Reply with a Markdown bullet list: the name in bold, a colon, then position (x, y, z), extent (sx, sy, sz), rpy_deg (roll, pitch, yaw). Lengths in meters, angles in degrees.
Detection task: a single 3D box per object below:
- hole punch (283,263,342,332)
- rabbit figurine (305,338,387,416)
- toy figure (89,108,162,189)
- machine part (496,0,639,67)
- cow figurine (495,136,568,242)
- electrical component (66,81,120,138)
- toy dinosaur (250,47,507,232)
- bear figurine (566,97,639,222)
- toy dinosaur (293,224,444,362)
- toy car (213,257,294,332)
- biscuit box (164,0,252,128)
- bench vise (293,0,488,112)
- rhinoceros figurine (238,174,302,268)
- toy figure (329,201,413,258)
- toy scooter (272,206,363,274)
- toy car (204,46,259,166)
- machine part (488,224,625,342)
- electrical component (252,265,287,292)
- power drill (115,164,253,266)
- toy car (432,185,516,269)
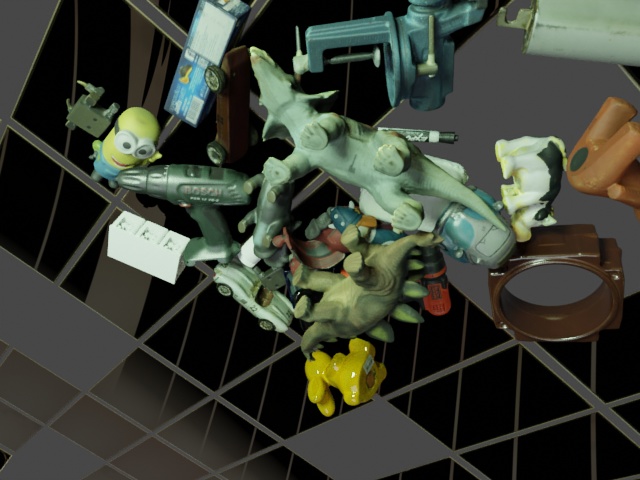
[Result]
- **hole punch**: position (-0.006, 0.100, 1.049), extent (0.116, 0.092, 0.142), rpy_deg (-22, 124, -15)
- **rabbit figurine**: position (0.037, 0.297, 1.167), extent (0.173, 0.162, 0.121), rpy_deg (7, 145, 37)
- **toy figure**: position (-0.346, -0.161, 0.944), extent (0.180, 0.082, 0.089), rpy_deg (-30, 72, 45)
- **machine part**: position (0.335, -0.250, 0.637), extent (0.243, 0.079, 0.079), rpy_deg (9, 131, 11)
- **cow figurine**: position (0.320, -0.074, 0.799), extent (0.098, 0.068, 0.167), rpy_deg (-12, 127, 15)
- **electrical component**: position (-0.401, -0.226, 0.935), extent (0.078, 0.045, 0.102), rpy_deg (27, 136, -28)
- **toy dinosaur**: position (0.063, -0.121, 0.758), extent (0.405, 0.192, 0.131), rpy_deg (27, 124, 1)
- **bear figurine**: position (0.440, -0.082, 0.715), extent (0.196, 0.120, 0.131), rpy_deg (23, 128, -3)
- **toy dinosaur**: position (0.054, 0.106, 0.888), extent (0.198, 0.105, 0.471), rpy_deg (23, 142, -22)
- **toy car**: position (-0.134, 0.112, 1.103), extent (0.201, 0.073, 0.056), rpy_deg (44, 132, -19)
- **biscuit box**: position (-0.172, -0.267, 0.807), extent (0.059, 0.063, 0.202), rpy_deg (30, 132, -8)
- **bench vise**: position (0.082, -0.258, 0.678), extent (0.241, 0.129, 0.223), rpy_deg (-7, 144, 4)
- **rhinoceros figurine**: position (-0.083, -0.035, 0.947), extent (0.073, 0.112, 0.190), rpy_deg (20, 122, 25)
- **toy figure**: position (0.084, -0.010, 0.861), extent (0.154, 0.058, 0.064), rpy_deg (24, 93, -26)
- **toy scooter**: position (-0.002, -0.003, 0.917), extent (0.184, 0.075, 0.135), rpy_deg (-39, 138, 22)
- **toy car**: position (-0.135, -0.202, 0.817), extent (0.053, 0.089, 0.202), rpy_deg (38, 145, 22)
- **machine part**: position (0.385, 0.077, 0.888), extent (0.201, 0.087, 0.201), rpy_deg (-4, 129, 21)
- **electrical component**: position (-0.089, 0.076, 1.081), extent (0.063, 0.021, 0.094), rpy_deg (-32, 118, 20)
- **power drill**: position (-0.233, -0.050, 0.980), extent (0.232, 0.086, 0.207), rpy_deg (-3, 127, -1)
- **toy car**: position (0.243, -0.002, 0.817), extent (0.103, 0.109, 0.161), rpy_deg (42, -178, 35)
